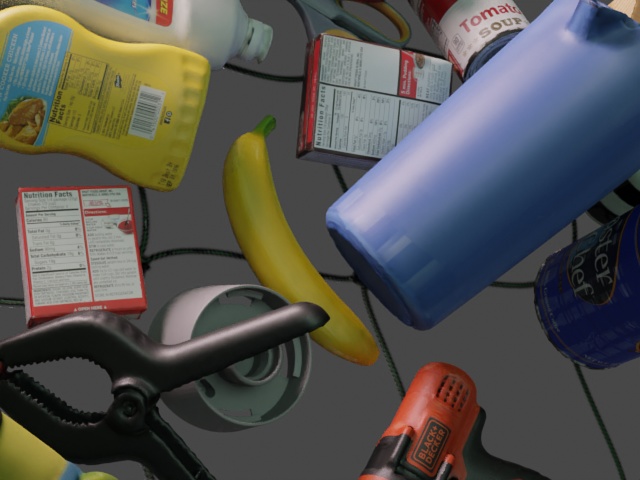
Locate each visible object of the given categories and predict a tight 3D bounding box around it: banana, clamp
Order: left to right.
[{"bbox_3d":[-0.106,0.106,0.638,0.210,0.036,0.164,7,97,5],"label":"clamp"},{"bbox_3d":[-0.022,0.002,0.741,0.069,0.037,0.198,-17,78,-27],"label":"banana"}]

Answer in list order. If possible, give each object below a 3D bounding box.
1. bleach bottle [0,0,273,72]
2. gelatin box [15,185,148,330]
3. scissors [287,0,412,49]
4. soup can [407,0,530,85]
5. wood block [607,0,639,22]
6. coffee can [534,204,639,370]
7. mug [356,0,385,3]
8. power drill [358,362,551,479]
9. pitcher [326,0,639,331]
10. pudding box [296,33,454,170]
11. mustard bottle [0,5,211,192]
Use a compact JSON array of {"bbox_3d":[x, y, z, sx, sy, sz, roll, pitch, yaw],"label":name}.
[{"bbox_3d":[-0.152,-0.186,0.746,0.250,0.068,0.102,17,67,-18],"label":"bleach bottle"},{"bbox_3d":[-0.155,0.009,0.687,0.073,0.030,0.089,-4,72,-23],"label":"gelatin box"},{"bbox_3d":[-0.023,-0.178,0.822,0.201,0.016,0.096,18,65,-15],"label":"scissors"},{"bbox_3d":[0.119,-0.171,0.832,0.068,0.069,0.102,-10,55,-26],"label":"soup can"},{"bbox_3d":[0.319,-0.117,0.900,0.206,0.090,0.090,30,63,-10],"label":"wood block"},{"bbox_3d":[0.237,0.030,0.780,0.102,0.140,0.103,8,68,-20],"label":"coffee can"},{"bbox_3d":[0.031,-0.247,0.825,0.117,0.082,0.093,45,45,11],"label":"mug"},{"bbox_3d":[0.108,0.198,0.709,0.187,0.057,0.184,35,61,-7],"label":"power drill"},{"bbox_3d":[0.129,-0.045,0.746,0.242,0.145,0.149,-40,101,-6],"label":"pitcher"},{"bbox_3d":[0.042,-0.098,0.796,0.113,0.039,0.090,8,83,-18],"label":"pudding box"},{"bbox_3d":[-0.175,-0.100,0.700,0.191,0.058,0.096,15,93,-16],"label":"mustard bottle"}]
